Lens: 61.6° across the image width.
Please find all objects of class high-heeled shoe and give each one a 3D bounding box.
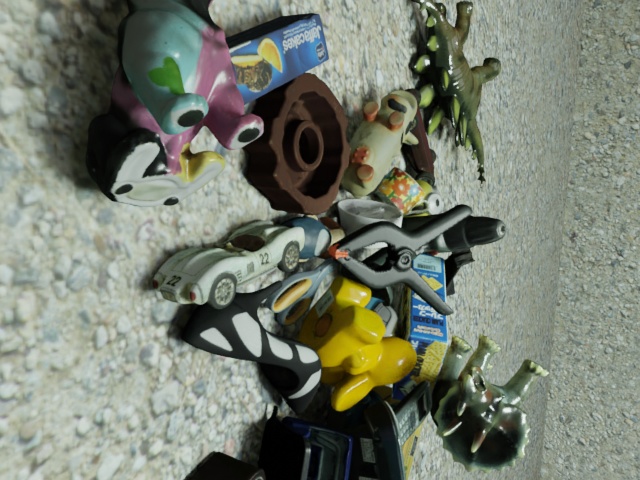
[{"bbox_3d":[-0.079,0.160,0.660,0.145,0.086,0.248,-34,125,-36],"label":"high-heeled shoe"}]

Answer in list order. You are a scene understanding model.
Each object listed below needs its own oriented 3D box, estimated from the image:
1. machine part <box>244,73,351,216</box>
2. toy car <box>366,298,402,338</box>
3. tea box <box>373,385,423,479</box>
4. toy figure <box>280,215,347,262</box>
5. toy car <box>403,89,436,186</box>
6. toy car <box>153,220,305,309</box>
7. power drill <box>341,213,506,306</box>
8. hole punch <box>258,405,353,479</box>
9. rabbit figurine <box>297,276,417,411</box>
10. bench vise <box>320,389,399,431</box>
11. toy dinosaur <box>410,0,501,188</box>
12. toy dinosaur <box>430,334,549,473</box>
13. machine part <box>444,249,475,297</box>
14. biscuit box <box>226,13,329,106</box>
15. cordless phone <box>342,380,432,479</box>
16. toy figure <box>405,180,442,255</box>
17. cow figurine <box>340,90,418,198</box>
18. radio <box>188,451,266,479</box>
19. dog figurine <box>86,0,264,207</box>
[{"bbox_3d":[-0.027,-0.122,0.695,0.179,0.056,0.179,-13,106,-55],"label":"machine part"},{"bbox_3d":[0.079,0.153,0.867,0.162,0.103,0.109,-46,133,-40],"label":"toy car"},{"bbox_3d":[0.123,0.358,0.978,0.068,0.098,0.169,48,56,-50],"label":"tea box"},{"bbox_3d":[-0.003,-0.001,0.757,0.064,0.058,0.154,-50,156,22],"label":"toy figure"},{"bbox_3d":[0.177,-0.181,0.991,0.089,0.053,0.201,-81,155,-42],"label":"toy car"},{"bbox_3d":[-0.094,0.023,0.605,0.202,0.074,0.056,-26,121,-52],"label":"toy car"},{"bbox_3d":[0.148,0.017,0.855,0.207,0.232,0.085,-39,114,-28],"label":"power drill"},{"bbox_3d":[-0.023,0.302,0.718,0.092,0.116,0.142,9,86,-35],"label":"hole punch"},{"bbox_3d":[0.059,0.161,0.754,0.173,0.122,0.162,29,100,-29],"label":"rabbit figurine"},{"bbox_3d":[0.062,0.324,0.864,0.240,0.129,0.223,-4,102,-52],"label":"bench vise"},{"bbox_3d":[0.271,-0.297,1.073,0.470,0.105,0.198,45,67,-40],"label":"toy dinosaur"},{"bbox_3d":[0.236,0.262,0.876,0.192,0.131,0.404,-54,173,-15],"label":"toy dinosaur"},{"bbox_3d":[0.241,0.057,0.994,0.138,0.039,0.084,109,-13,-60],"label":"machine part"},{"bbox_3d":[-0.068,-0.205,0.609,0.203,0.063,0.059,-44,131,-43],"label":"biscuit box"},{"bbox_3d":[0.120,0.293,0.779,0.184,0.089,0.146,-18,102,-53],"label":"cordless phone"},{"bbox_3d":[0.183,-0.025,1.008,0.082,0.089,0.179,-93,180,-57],"label":"toy figure"},{"bbox_3d":[0.095,-0.151,0.836,0.195,0.086,0.127,-60,163,-16],"label":"cow figurine"},{"bbox_3d":[-0.119,0.387,0.640,0.131,0.073,0.229,-32,122,-49],"label":"radio"},{"bbox_3d":[-0.146,-0.161,0.476,0.108,0.191,0.219,3,60,-54],"label":"dog figurine"}]
